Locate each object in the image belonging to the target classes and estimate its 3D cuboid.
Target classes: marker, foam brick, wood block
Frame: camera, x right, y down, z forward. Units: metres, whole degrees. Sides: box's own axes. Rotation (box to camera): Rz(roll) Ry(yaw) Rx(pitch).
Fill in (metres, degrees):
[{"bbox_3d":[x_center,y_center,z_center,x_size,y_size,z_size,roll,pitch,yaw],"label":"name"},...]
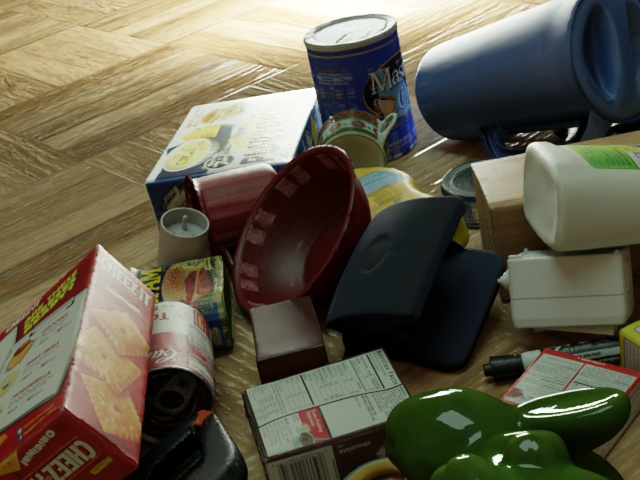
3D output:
[{"bbox_3d":[0.178,0.084,0.766,0.121,0.020,0.020,-10,27,6],"label":"marker"},{"bbox_3d":[-0.022,0.087,0.815,0.053,0.051,0.078,-13,27,-2],"label":"foam brick"},{"bbox_3d":[0.238,-0.027,0.875,0.206,0.091,0.090,-11,27,3],"label":"wood block"}]

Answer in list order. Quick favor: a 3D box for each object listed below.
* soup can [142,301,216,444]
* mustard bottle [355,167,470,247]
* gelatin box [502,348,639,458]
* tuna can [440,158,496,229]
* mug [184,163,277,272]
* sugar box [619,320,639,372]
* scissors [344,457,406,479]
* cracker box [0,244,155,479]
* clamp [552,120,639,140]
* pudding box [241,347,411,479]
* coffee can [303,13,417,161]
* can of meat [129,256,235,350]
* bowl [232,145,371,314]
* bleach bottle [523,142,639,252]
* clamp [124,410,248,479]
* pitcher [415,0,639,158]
[{"bbox_3d":[-0.115,0.099,0.814,0.068,0.068,0.102,-13,27,-1],"label":"soup can"},{"bbox_3d":[0.053,-0.022,0.981,0.096,0.058,0.192,-33,30,-7],"label":"mustard bottle"},{"bbox_3d":[0.162,0.114,0.705,0.073,0.030,0.089,12,36,38],"label":"gelatin box"},{"bbox_3d":[0.157,-0.046,1.009,0.086,0.034,0.086,-10,27,5],"label":"tuna can"},{"bbox_3d":[-0.074,-0.017,1.012,0.081,0.093,0.117,-15,57,-15],"label":"mug"},{"bbox_3d":[0.282,0.094,0.673,0.093,0.048,0.176,-21,31,-17],"label":"sugar box"},{"bbox_3d":[-0.012,0.181,0.668,0.202,0.016,0.096,-11,25,3],"label":"scissors"},{"bbox_3d":[-0.196,0.120,0.742,0.164,0.072,0.213,-40,23,14],"label":"cracker box"},{"bbox_3d":[0.273,-0.114,1.087,0.120,0.039,0.171,-18,23,-7],"label":"clamp"},{"bbox_3d":[0.009,0.125,0.742,0.113,0.039,0.090,-15,26,-8],"label":"pudding box"},{"bbox_3d":[0.045,-0.165,1.171,0.103,0.140,0.103,-10,27,5],"label":"coffee can"},{"bbox_3d":[-0.118,0.058,0.909,0.084,0.057,0.102,-10,27,0],"label":"can of meat"},{"bbox_3d":[-0.006,0.001,0.918,0.162,0.055,0.162,-36,39,36],"label":"bowl"},{"bbox_3d":[0.283,-0.039,0.775,0.250,0.068,0.102,-4,20,-4],"label":"bleach bottle"},{"bbox_3d":[-0.092,0.177,0.677,0.165,0.036,0.209,-10,22,25],"label":"clamp"},{"bbox_3d":[0.206,-0.157,1.068,0.149,0.145,0.243,-32,15,-32],"label":"pitcher"}]
